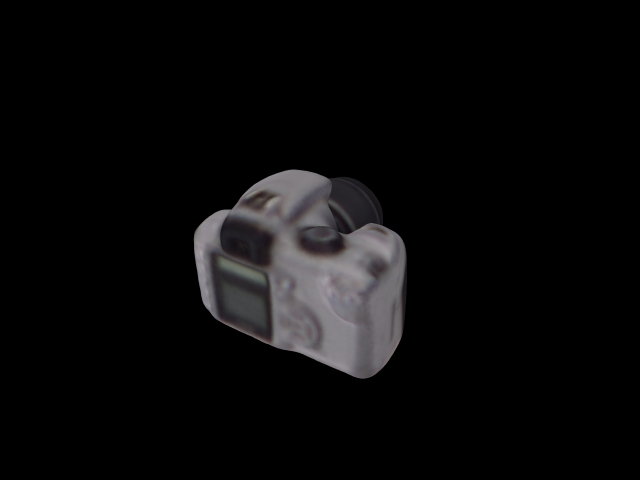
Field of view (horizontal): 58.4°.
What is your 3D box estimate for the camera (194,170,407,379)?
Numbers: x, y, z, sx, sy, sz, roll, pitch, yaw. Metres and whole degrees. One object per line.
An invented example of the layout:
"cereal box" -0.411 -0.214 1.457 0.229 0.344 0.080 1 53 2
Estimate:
"camera" 0.004 0.001 0.400 0.142 0.101 0.137 18 36 27
